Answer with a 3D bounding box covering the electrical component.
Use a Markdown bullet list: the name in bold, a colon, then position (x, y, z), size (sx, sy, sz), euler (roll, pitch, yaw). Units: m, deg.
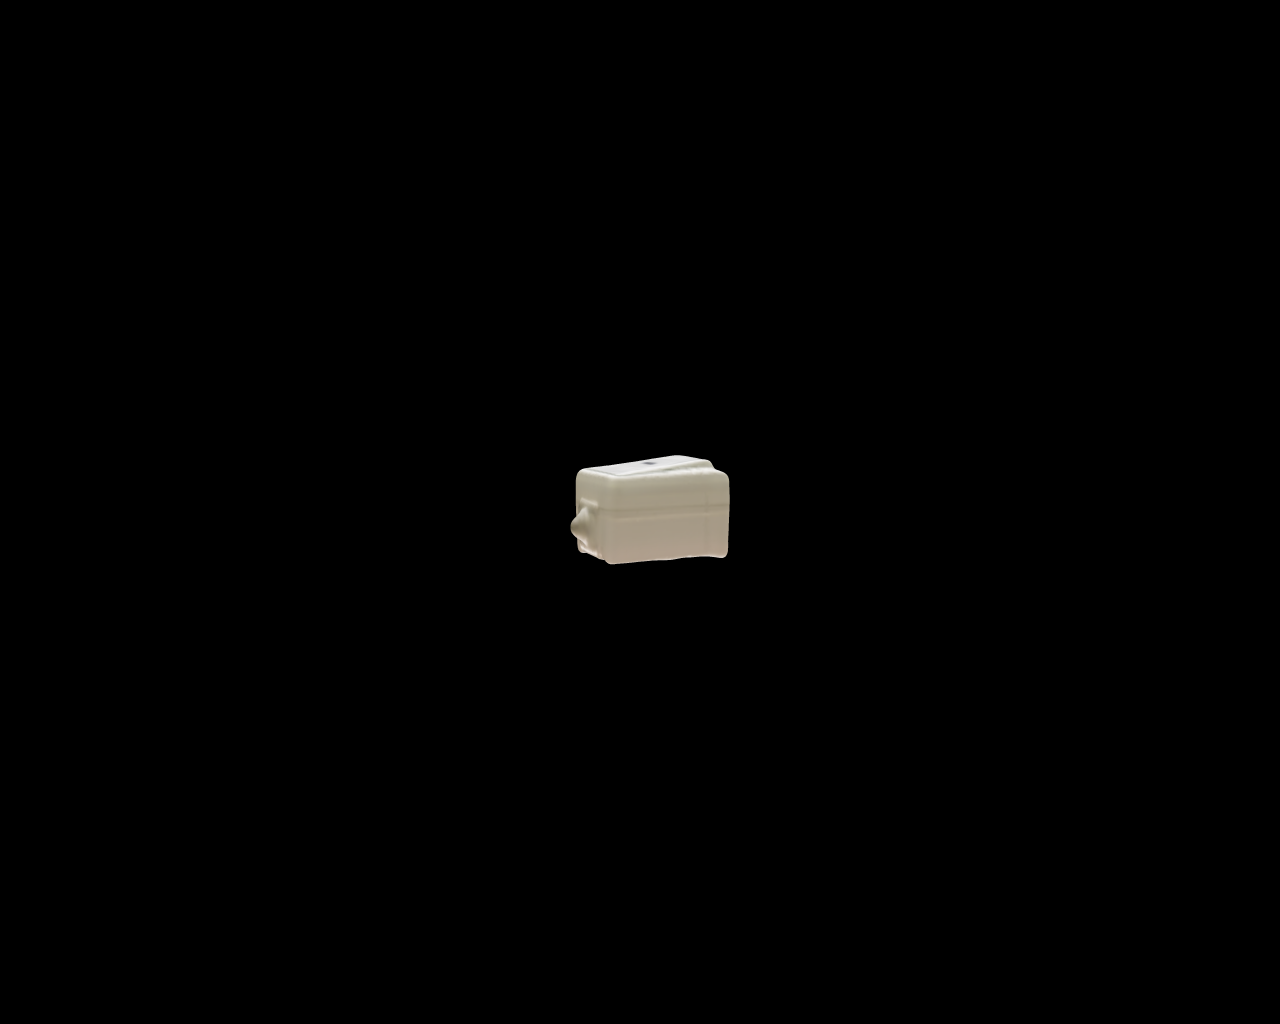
- **electrical component**: position (0.001, -0.003, 0.650), size (0.096, 0.061, 0.062), euler (-3, 8, -22)
